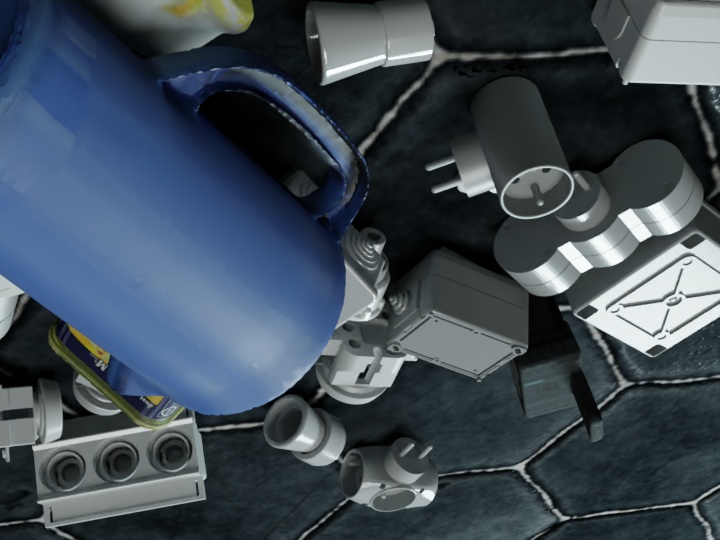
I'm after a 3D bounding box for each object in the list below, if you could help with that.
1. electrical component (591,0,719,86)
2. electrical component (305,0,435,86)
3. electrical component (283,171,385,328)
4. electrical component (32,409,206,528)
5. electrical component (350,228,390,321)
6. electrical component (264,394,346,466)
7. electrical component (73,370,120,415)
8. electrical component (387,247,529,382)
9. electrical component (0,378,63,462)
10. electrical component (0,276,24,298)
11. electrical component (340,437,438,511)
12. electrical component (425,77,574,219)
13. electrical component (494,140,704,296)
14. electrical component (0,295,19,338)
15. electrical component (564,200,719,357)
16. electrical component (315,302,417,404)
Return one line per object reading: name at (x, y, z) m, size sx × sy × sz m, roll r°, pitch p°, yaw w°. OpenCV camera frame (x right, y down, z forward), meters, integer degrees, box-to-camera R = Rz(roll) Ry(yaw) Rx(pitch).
electrical component at (0.186, -0.142, 0.584) m, size 0.096 × 0.061 × 0.061 m, roll -1°, pitch 140°, yaw -14°
electrical component at (0.007, -0.125, 0.574) m, size 0.065 × 0.044 × 0.044 m, roll -10°, pitch 142°, yaw -10°
electrical component at (-0.044, -0.002, 0.678) m, size 0.100 × 0.048 × 0.099 m, roll -36°, pitch 106°, yaw 27°
electrical component at (-0.184, 0.151, 0.840) m, size 0.121 × 0.078 × 0.063 m, roll -10°, pitch 163°, yaw -3°
electrical component at (0.000, 0.000, 0.723) m, size 0.048 × 0.048 × 0.062 m, roll 5°, pitch 131°, yaw -20°
electrical component at (-0.044, 0.130, 0.868) m, size 0.045 × 0.045 × 0.055 m, roll -32°, pitch 138°, yaw 22°
electrical component at (-0.173, 0.070, 0.757) m, size 0.066 × 0.048 × 0.055 m, roll 25°, pitch 130°, yaw -16°
electrical component at (0.063, 0.027, 0.754) m, size 0.096 × 0.061 × 0.062 m, roll 21°, pitch 144°, yaw -21°
electrical component at (-0.246, 0.103, 0.774) m, size 0.055 × 0.066 × 0.048 m, roll -3°, pitch 176°, yaw -25°
electrical component at (-0.192, -0.055, 0.589) m, size 0.089 × 0.061 × 0.150 m, roll -16°, pitch 141°, yaw 5°
electrical component at (0.034, 0.173, 0.942) m, size 0.077 × 0.044 × 0.079 m, roll 12°, pitch 135°, yaw -28°
electrical component at (0.078, -0.066, 0.635) m, size 0.079 × 0.077 × 0.044 m, roll -19°, pitch 140°, yaw 9°
electrical component at (0.148, -0.041, 0.705) m, size 0.138 × 0.052 × 0.074 m, roll -30°, pitch 138°, yaw 21°
electrical component at (-0.238, 0.011, 0.664) m, size 0.055 × 0.055 × 0.047 m, roll 11°, pitch 132°, yaw -27°
electrical component at (0.215, 0.001, 0.770) m, size 0.109 × 0.056 × 0.109 m, roll 26°, pitch 128°, yaw -38°
electrical component at (0.000, 0.061, 0.786) m, size 0.078 × 0.058 × 0.057 m, roll 5°, pitch 135°, yaw -20°
